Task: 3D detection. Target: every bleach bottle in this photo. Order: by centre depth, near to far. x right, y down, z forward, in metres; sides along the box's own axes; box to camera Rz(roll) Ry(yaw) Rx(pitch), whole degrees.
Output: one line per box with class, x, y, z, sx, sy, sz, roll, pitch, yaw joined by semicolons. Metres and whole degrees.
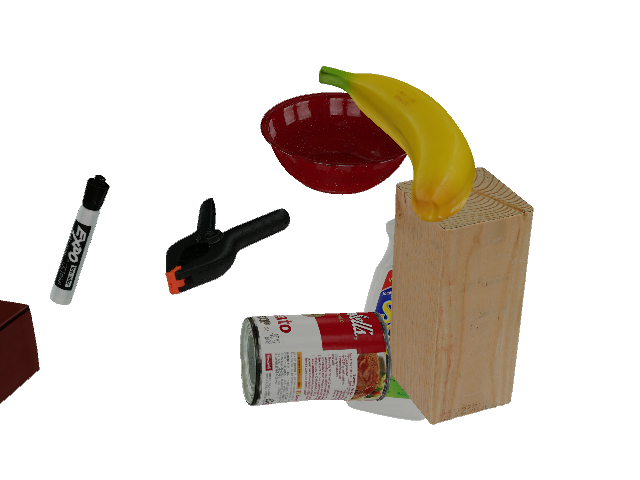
bleach bottle;0.091;0.070;1.193;0.103;0.251;0.068;9;14;18

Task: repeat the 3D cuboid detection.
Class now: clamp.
clamp;-0.112;0.004;1.218;0.120;0.039;0.171;-1;35;25

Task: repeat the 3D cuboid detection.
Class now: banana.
banana;0.058;-0.062;0.674;0.069;0.037;0.198;-7;31;-16

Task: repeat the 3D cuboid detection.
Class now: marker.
marker;-0.204;0.000;0.906;0.020;0.121;0.020;20;21;-8

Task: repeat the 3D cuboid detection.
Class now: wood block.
wood block;0.123;0.050;0.964;0.090;0.206;0.091;-12;32;-19

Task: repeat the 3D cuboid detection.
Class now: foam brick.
foam brick;-0.234;0.079;0.713;0.053;0.051;0.078;8;29;23

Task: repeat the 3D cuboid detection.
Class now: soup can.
soup can;-0.005;0.089;0.803;0.102;0.068;0.069;-1;0;-14

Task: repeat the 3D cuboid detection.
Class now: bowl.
bowl;0.019;-0.093;1.085;0.162;0.055;0.162;2;33;-2
